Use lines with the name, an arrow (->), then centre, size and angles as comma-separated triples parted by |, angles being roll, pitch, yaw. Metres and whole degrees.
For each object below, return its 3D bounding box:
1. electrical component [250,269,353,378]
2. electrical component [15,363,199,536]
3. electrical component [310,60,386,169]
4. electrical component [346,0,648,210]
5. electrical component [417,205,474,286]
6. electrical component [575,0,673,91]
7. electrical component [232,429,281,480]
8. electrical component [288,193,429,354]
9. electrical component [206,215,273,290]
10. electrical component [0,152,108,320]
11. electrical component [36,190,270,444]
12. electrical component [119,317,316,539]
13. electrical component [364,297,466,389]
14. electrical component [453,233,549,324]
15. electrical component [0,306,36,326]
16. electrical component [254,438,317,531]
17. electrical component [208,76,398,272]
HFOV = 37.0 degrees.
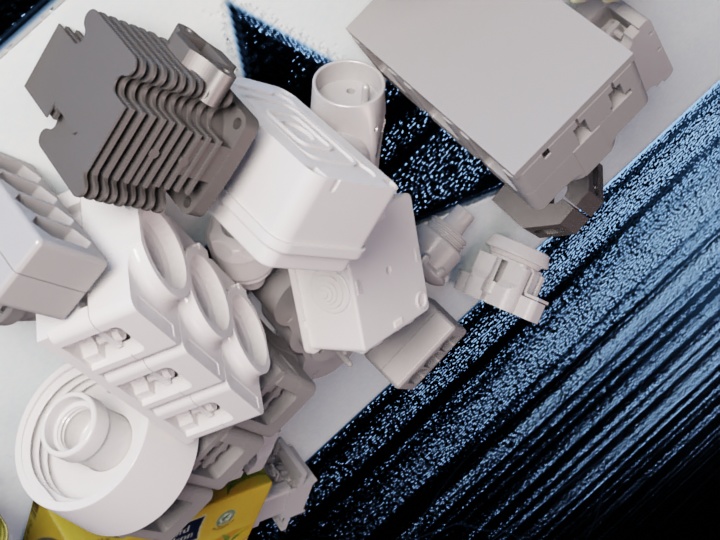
electrical component -> -0.029, 0.039, 0.765 | 0.052, 0.073, 0.138 | -37, 150, -11
electrical component -> -0.161, 0.103, 0.660 | 0.108, 0.108, 0.060 | -44, 144, 1
electrical component -> -0.011, -0.072, 0.650 | 0.077, 0.043, 0.079 | 94, 7, -50
electrical component -> 0.078, -0.117, 0.618 | 0.089, 0.150, 0.062 | -46, 149, 4
electrical component -> 0.062, -0.022, 0.828 | 0.062, 0.048, 0.048 | -49, 150, -3
electrical component -> 0.183, -0.160, 0.785 | 0.050, 0.055, 0.089 | -47, 150, 8
electrical component -> -0.092, 0.117, 0.806 | 0.078, 0.058, 0.057 | -12, 141, -42
electrical component -> 0.000, 0.000, 0.705 | 0.100, 0.048, 0.099 | -29, 114, -51
electrical component -> -0.073, -0.011, 0.680 | 0.043, 0.043, 0.062 | -33, 150, -17
electrical component -> -0.178, -0.006, 0.519 | 0.075, 0.083, 0.047 | -49, 150, 10
electrical component -> -0.111, 0.023, 0.600 | 0.062, 0.089, 0.150 | -21, 146, 11
electrical component -> -0.114, 0.097, 0.721 | 0.150, 0.089, 0.062 | -46, 150, 4
electrical component -> 0.031, 0.044, 0.842 | 0.065, 0.077, 0.047 | -47, 163, 6
electrical component -> 0.126, 0.004, 0.914 | 0.058, 0.078, 0.057 | 20, 94, -57
electrical component -> -0.182, 0.010, 0.580 | 0.040, 0.040, 0.046 | -53, 155, 17
electrical component -> -0.078, 0.190, 0.932 | 0.064, 0.042, 0.081 | -15, 139, -37
electrical component -> -0.046, -0.053, 0.588 | 0.078, 0.113, 0.057 | 4, 123, -52
